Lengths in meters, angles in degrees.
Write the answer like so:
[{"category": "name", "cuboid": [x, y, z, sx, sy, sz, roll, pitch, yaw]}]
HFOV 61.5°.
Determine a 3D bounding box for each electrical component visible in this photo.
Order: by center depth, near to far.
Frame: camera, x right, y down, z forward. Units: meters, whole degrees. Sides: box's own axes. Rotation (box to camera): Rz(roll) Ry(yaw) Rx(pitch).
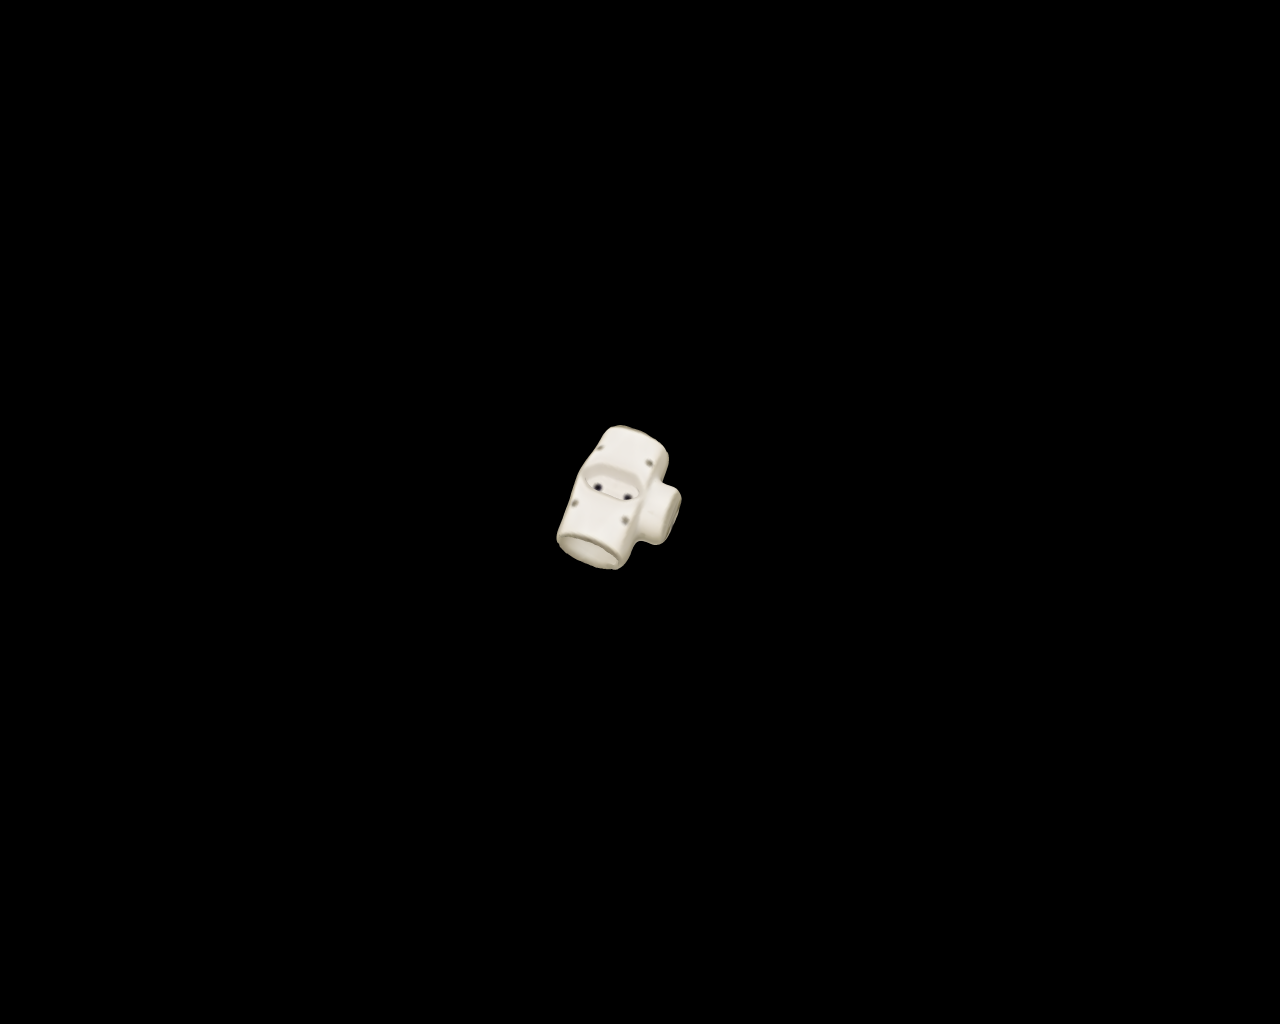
[{"category": "electrical component", "cuboid": [0.001, -0.003, 0.650, 0.079, 0.077, 0.043, 20, -24, 9]}]
